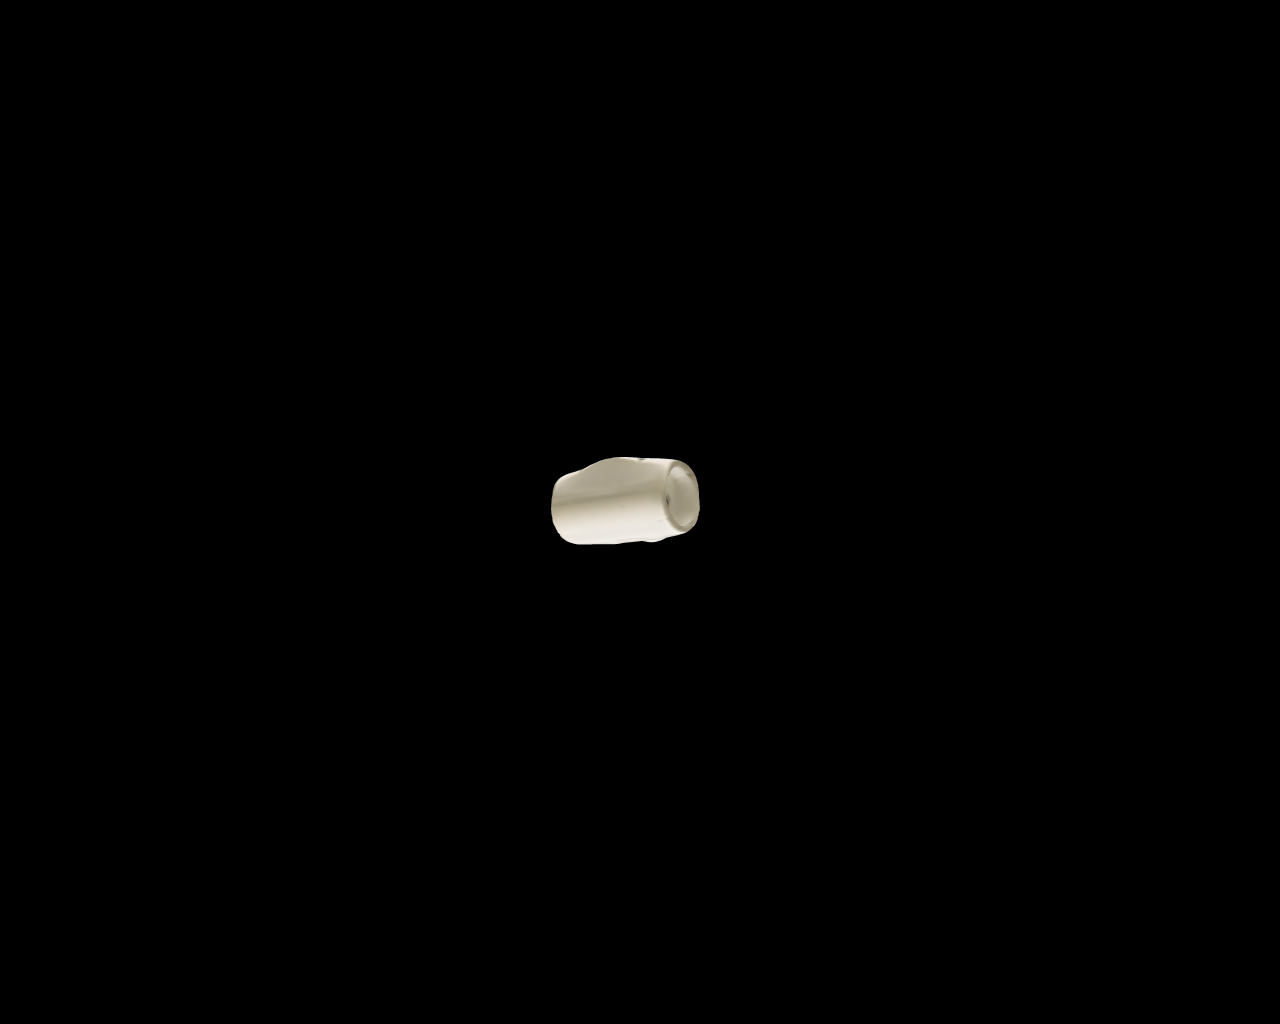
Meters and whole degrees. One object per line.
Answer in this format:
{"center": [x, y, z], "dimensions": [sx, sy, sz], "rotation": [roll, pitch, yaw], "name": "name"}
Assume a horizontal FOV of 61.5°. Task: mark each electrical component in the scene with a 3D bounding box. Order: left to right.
{"center": [0.001, -0.003, 0.650], "dimensions": [0.077, 0.043, 0.079], "rotation": [-7, -14, 30], "name": "electrical component"}
